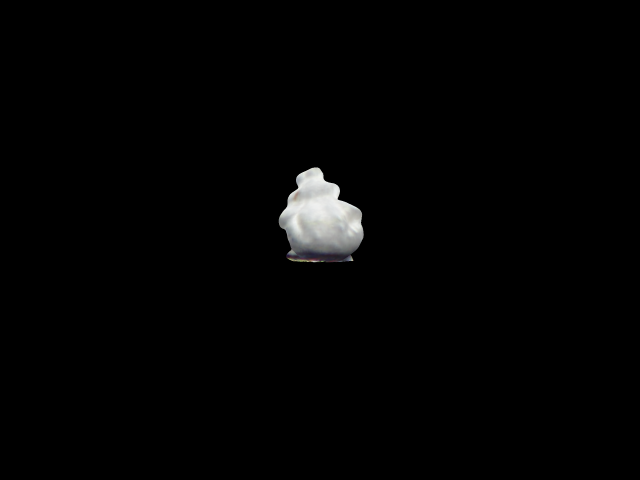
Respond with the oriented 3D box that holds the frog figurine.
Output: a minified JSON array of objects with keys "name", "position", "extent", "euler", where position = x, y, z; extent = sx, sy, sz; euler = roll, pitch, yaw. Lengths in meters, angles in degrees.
[{"name":"frog figurine","position":[0.003,-0.043,0.850],"extent":[0.137,0.160,0.122],"euler":[0,-1,11]}]
